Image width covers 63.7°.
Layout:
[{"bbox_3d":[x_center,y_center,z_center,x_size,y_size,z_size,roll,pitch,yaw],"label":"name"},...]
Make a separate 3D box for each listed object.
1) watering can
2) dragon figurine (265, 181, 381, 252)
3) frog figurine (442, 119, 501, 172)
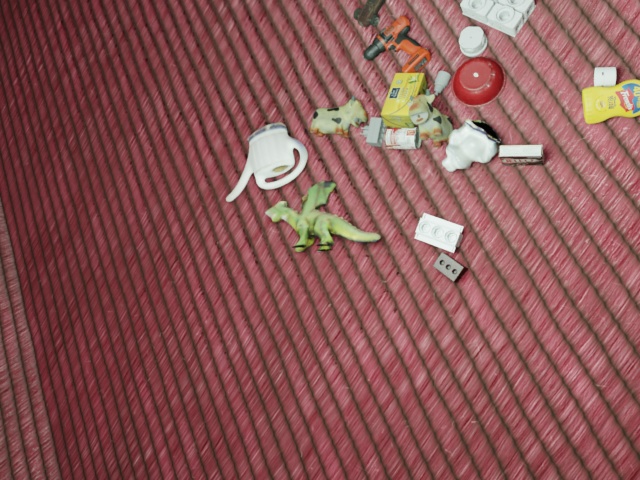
[{"bbox_3d":[-0.204,-0.275,1.800,0.345,0.227,0.103,-19,-17,21],"label":"watering can"},{"bbox_3d":[0.005,-0.084,1.670,0.409,0.246,0.121,-7,-19,24],"label":"dragon figurine"},{"bbox_3d":[0.432,-0.262,1.487,0.137,0.156,0.125,28,37,-4],"label":"frog figurine"}]
